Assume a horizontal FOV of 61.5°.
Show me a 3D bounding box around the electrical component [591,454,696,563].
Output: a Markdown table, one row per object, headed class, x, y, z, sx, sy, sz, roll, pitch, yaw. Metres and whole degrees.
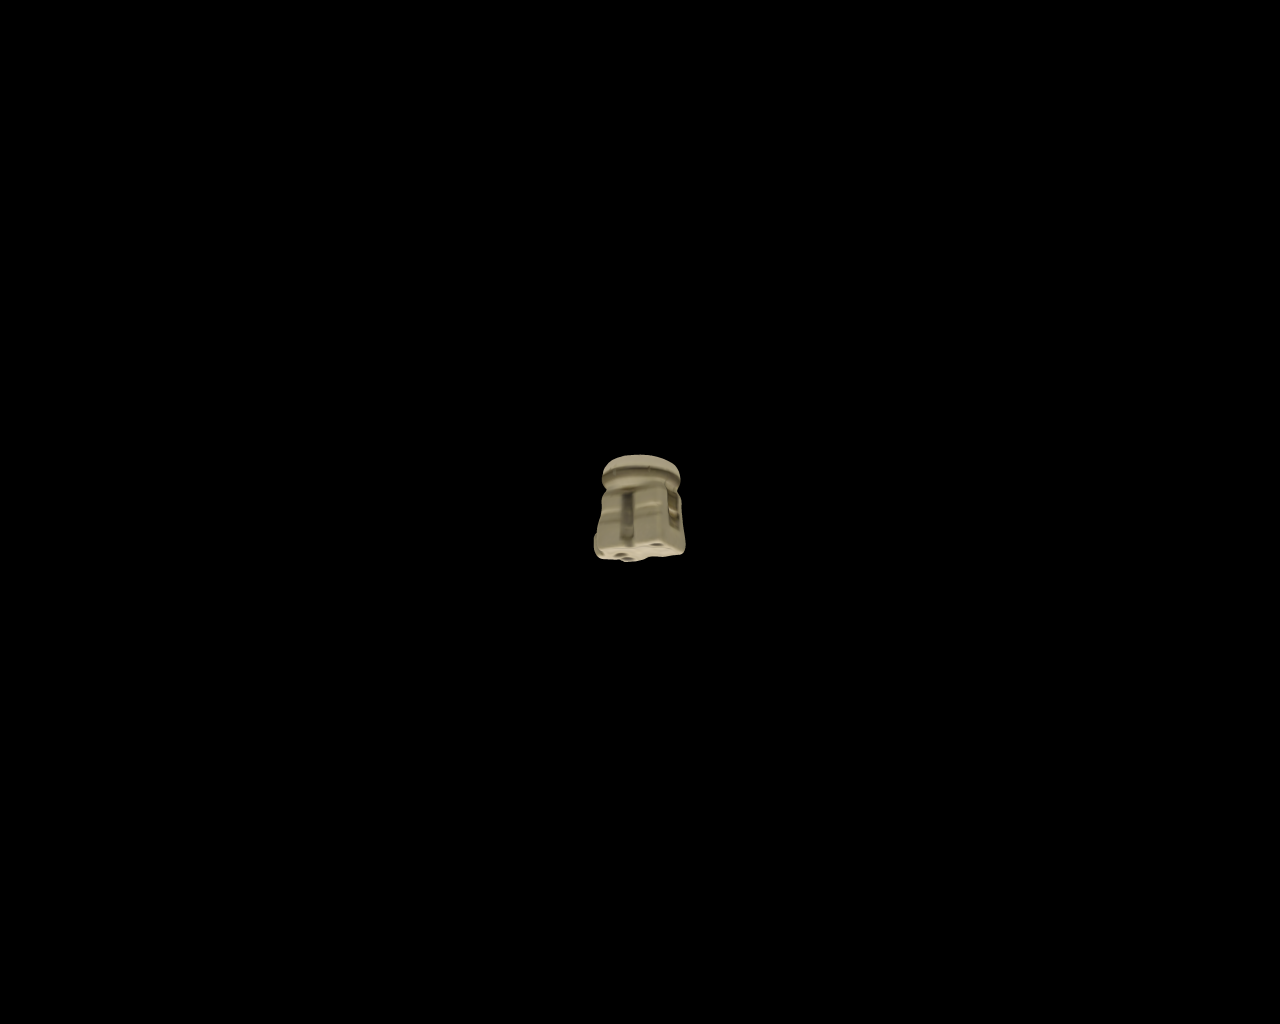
| class | x | y | z | sx | sy | sz | roll | pitch | yaw |
| --- | --- | --- | --- | --- | --- | --- | --- | --- | --- |
| electrical component | 0.001 | -0.003 | 0.650 | 0.066 | 0.055 | 0.048 | -8 | -19 | 24 |
